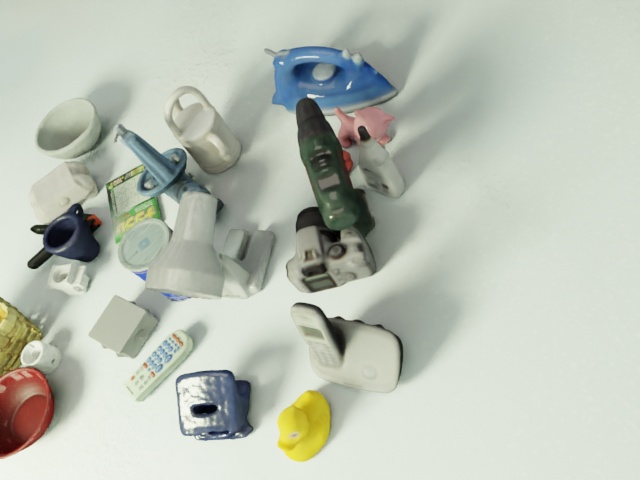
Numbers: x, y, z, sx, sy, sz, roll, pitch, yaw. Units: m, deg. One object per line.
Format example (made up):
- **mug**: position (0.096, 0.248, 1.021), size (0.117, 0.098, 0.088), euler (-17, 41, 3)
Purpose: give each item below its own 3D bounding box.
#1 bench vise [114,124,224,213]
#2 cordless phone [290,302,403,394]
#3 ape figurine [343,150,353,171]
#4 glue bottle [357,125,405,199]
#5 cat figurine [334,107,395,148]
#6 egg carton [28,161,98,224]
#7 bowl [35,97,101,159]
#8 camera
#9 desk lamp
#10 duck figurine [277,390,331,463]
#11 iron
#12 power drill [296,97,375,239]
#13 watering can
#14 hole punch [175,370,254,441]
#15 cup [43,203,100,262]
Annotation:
- **bench vise**: position (-0.283, -0.134, 1.087), size (0.206, 0.220, 0.121), euler (14, 68, 27)
- **cordless phone**: position (0.038, 0.149, 0.827), size (0.147, 0.185, 0.094), euler (4, 64, 23)
- **ape figurine**: position (0.019, -0.147, 1.059), size (0.077, 0.092, 0.076), euler (-22, 56, 8)
- **glue bottle**: position (0.093, -0.137, 0.976), size (0.077, 0.173, 0.037), euler (28, 74, 31)
- **cat figurine**: position (0.079, -0.212, 1.058), size (0.127, 0.118, 0.067), euler (29, 75, 31)
- **egg carton**: position (-0.570, -0.105, 1.270), size (0.150, 0.070, 0.107), euler (-38, 56, -3)
- **bowl**: position (-0.581, -0.250, 1.354), size (0.167, 0.075, 0.167), euler (-9, 59, 16)
- **camera**: position (0.009, 0.003, 0.972), size (0.143, 0.101, 0.136), euler (-16, 58, 12)
- **desk lamp**: position (-0.184, 0.027, 0.962), size (0.117, 0.214, 0.203), euler (3, 63, 22)
- **duck figurine**: position (-0.031, 0.269, 0.845), size (0.077, 0.086, 0.105), euler (13, 67, 26)
- **iron**: position (0.016, -0.334, 1.136), size (0.257, 0.142, 0.119), euler (4, 63, 22)
- **power drill**: position (0.024, -0.098, 0.958), size (0.075, 0.209, 0.229), euler (-21, 57, 8)
- **watering can**: position (-0.249, -0.228, 1.144), size (0.172, 0.194, 0.101), euler (14, 68, 27)
- **hole punch**: position (-0.168, 0.261, 0.898), size (0.108, 0.091, 0.101), euler (-10, 59, 16)
- **cup**: position (-0.494, -0.007, 1.171), size (0.091, 0.095, 0.118), euler (-1, 62, 20)
